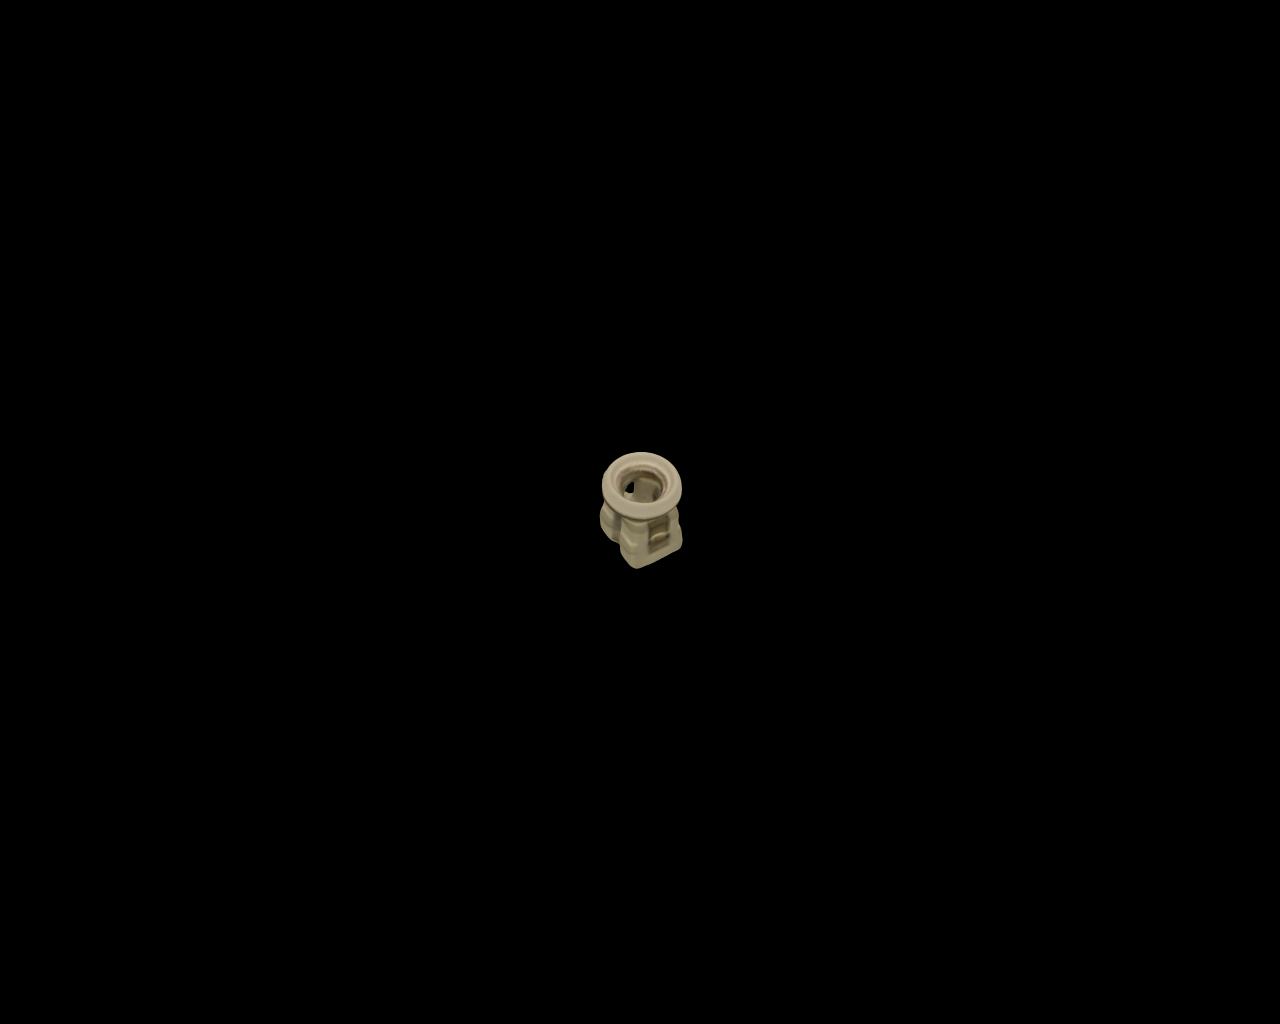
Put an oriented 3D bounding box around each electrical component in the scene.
[{"bbox_3d":[0.001,-0.003,0.650,0.048,0.066,0.055,-25,-36,-20],"label":"electrical component"}]
